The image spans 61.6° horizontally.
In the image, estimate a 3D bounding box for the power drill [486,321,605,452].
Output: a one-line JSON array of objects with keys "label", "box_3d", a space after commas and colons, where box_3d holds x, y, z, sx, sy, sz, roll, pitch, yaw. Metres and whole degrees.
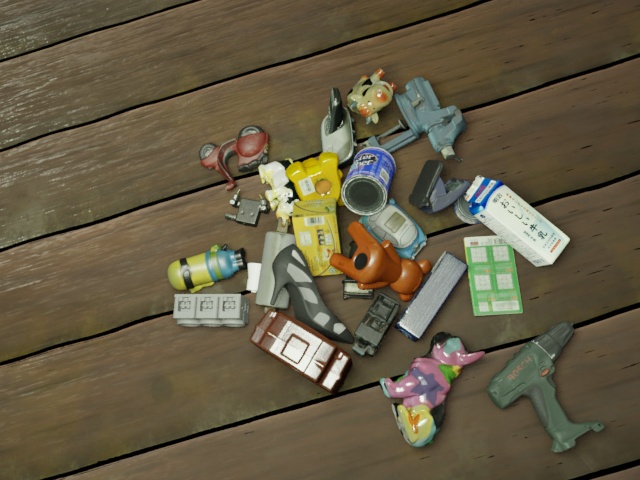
[{"label": "power drill", "box_3d": [0.478, 0.305, 1.095, 0.232, 0.086, 0.207, -32, 76, -2]}]

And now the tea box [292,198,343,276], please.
[{"label": "tea box", "box_3d": [-0.002, -0.004, 1.192, 0.098, 0.169, 0.068, -3, 38, 4]}]

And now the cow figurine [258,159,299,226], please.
[{"label": "cow figurine", "box_3d": [-0.083, -0.113, 1.292, 0.098, 0.068, 0.167, -19, 73, -6]}]

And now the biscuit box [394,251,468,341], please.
[{"label": "biscuit box", "box_3d": [0.244, 0.125, 1.184, 0.063, 0.059, 0.202, 35, 79, 13]}]

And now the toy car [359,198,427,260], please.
[{"label": "toy car", "box_3d": [0.163, -0.027, 1.219, 0.162, 0.103, 0.109, 40, 82, 18]}]

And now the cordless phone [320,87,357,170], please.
[{"label": "cordless phone", "box_3d": [0.045, -0.258, 1.259, 0.089, 0.184, 0.146, -4, 73, 0]}]

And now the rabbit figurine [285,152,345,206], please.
[{"label": "rabbit figurine", "box_3d": [0.002, -0.136, 1.253, 0.122, 0.173, 0.162, -31, 115, 2]}]

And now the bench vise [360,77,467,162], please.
[{"label": "bench vise", "box_3d": [0.217, -0.259, 1.281, 0.241, 0.129, 0.223, -27, 81, 19]}]

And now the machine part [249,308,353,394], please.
[{"label": "machine part", "box_3d": [-0.034, 0.230, 1.109, 0.201, 0.201, 0.087, 29, 74, 14]}]

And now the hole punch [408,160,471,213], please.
[{"label": "hole punch", "box_3d": [0.269, -0.112, 1.222, 0.092, 0.142, 0.115, 26, 96, -14]}]

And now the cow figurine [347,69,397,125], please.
[{"label": "cow figurine", "box_3d": [0.115, -0.337, 1.277, 0.085, 0.195, 0.127, 41, 88, -18]}]

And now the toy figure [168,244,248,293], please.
[{"label": "toy figure", "box_3d": [-0.262, 0.062, 1.244, 0.180, 0.089, 0.082, -14, 65, 4]}]

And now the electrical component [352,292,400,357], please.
[{"label": "electrical component", "box_3d": [0.117, 0.186, 1.151, 0.058, 0.114, 0.134, 29, 77, 15]}]

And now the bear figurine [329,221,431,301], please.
[{"label": "bear figurine", "box_3d": [0.140, 0.053, 1.171, 0.132, 0.195, 0.120, 42, 108, 42]}]

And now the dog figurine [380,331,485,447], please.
[{"label": "dog figurine", "box_3d": [0.245, 0.299, 1.109, 0.219, 0.108, 0.191, -23, 71, -4]}]

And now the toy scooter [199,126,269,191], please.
[{"label": "toy scooter", "box_3d": [-0.202, -0.195, 1.324, 0.184, 0.075, 0.135, -20, 71, 3]}]

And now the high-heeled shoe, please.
[{"label": "high-heeled shoe", "box_3d": [-0.007, 0.120, 1.179, 0.248, 0.086, 0.145, 33, 65, -23]}]

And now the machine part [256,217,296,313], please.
[{"label": "machine part", "box_3d": [-0.097, 0.069, 1.219, 0.079, 0.079, 0.243, 6, 83, 8]}]

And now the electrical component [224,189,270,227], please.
[{"label": "electrical component", "box_3d": [-0.175, -0.076, 1.299, 0.102, 0.045, 0.078, 18, 74, 11]}]

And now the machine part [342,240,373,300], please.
[{"label": "machine part", "box_3d": [0.089, 0.068, 1.232, 0.084, 0.039, 0.139, -3, 75, 14]}]
